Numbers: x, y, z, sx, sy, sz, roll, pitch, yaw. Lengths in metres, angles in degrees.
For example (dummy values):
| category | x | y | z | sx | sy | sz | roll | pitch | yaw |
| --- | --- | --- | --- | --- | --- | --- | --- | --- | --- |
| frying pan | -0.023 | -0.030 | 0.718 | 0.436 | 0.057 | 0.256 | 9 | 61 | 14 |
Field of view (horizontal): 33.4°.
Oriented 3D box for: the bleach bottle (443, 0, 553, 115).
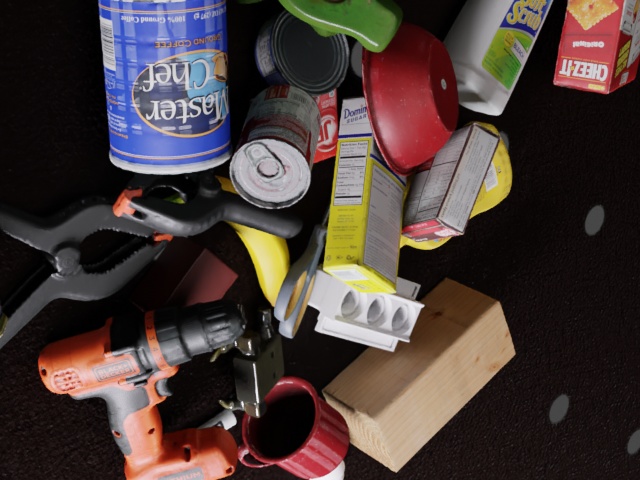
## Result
| category | x | y | z | sx | sy | sz | roll | pitch | yaw |
| --- | --- | --- | --- | --- | --- | --- | --- | --- | --- |
| bleach bottle | 0.207 | -0.265 | 1.140 | 0.102 | 0.068 | 0.251 | 31 | 84 | -47 |

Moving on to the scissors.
| category | x | y | z | sx | sy | sz | roll | pitch | yaw |
| --- | --- | --- | --- | --- | --- | --- | --- | --- | --- |
| scissors | -0.007 | 0.001 | 1.057 | 0.096 | 0.016 | 0.202 | 3 | 104 | -77 |

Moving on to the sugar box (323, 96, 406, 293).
| category | x | y | z | sx | sy | sz | roll | pitch | yaw |
| --- | --- | --- | --- | --- | --- | --- | --- | --- | --- |
| sugar box | 0.048 | -0.043 | 1.048 | 0.093 | 0.048 | 0.176 | 35 | 56 | -58 |

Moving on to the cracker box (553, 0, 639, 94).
| category | x | y | z | sx | sy | sz | roll | pitch | yaw |
| --- | --- | --- | --- | --- | --- | --- | --- | --- | --- |
| cracker box | 0.327 | -0.283 | 1.200 | 0.164 | 0.072 | 0.214 | -27 | 127 | -60 |

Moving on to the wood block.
| category | x | y | z | sx | sy | sz | roll | pitch | yaw |
| --- | --- | --- | --- | --- | --- | --- | --- | --- | --- |
| wood block | 0.115 | 0.149 | 1.208 | 0.205 | 0.091 | 0.090 | -40 | 129 | -22 |

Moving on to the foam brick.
| category | x | y | z | sx | sy | sz | roll | pitch | yaw |
| --- | --- | --- | --- | --- | --- | --- | --- | --- | --- |
| foam brick | -0.126 | 0.043 | 0.978 | 0.078 | 0.051 | 0.053 | -54 | 132 | -11 |

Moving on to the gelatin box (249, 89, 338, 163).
| category | x | y | z | sx | sy | sz | roll | pitch | yaw |
| --- | --- | --- | --- | --- | --- | --- | --- | --- | --- |
| gelatin box | -0.022 | -0.107 | 1.023 | 0.089 | 0.030 | 0.073 | -21 | 120 | -34 |

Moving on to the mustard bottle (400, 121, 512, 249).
| category | x | y | z | sx | sy | sz | roll | pitch | yaw |
| --- | --- | --- | --- | --- | --- | --- | --- | --- | --- |
| mustard bottle | 0.125 | -0.045 | 1.160 | 0.191 | 0.058 | 0.096 | -36 | 125 | -26 |

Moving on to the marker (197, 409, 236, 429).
| category | x | y | z | sx | sy | sz | roll | pitch | yaw |
| --- | --- | --- | --- | --- | --- | --- | --- | --- | --- |
| marker | -0.136 | 0.205 | 1.059 | 0.120 | 0.020 | 0.020 | -30 | 125 | -29 |

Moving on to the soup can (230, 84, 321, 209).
| category | x | y | z | sx | sy | sz | roll | pitch | yaw |
| --- | --- | --- | --- | --- | --- | --- | --- | --- | --- |
| soup can | -0.036 | -0.083 | 0.924 | 0.102 | 0.068 | 0.068 | -80 | 158 | -54 |

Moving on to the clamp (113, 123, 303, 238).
| category | x | y | z | sx | sy | sz | roll | pitch | yaw |
| --- | --- | --- | --- | --- | --- | --- | --- | --- | --- |
| clamp | -0.103 | -0.053 | 0.936 | 0.171 | 0.120 | 0.039 | -1 | 144 | -37 |

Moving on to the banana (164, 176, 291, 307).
| category | x | y | z | sx | sy | sz | roll | pitch | yaw |
| --- | --- | --- | --- | --- | --- | --- | --- | --- | --- |
| banana | -0.075 | -0.007 | 1.017 | 0.069 | 0.037 | 0.197 | -42 | 131 | 5 |

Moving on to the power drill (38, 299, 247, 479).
| category | x | y | z | sx | sy | sz | roll | pitch | yaw |
| --- | --- | --- | --- | --- | --- | --- | --- | --- | --- |
| power drill | -0.135 | 0.141 | 0.959 | 0.184 | 0.057 | 0.187 | -14 | 125 | 5 |

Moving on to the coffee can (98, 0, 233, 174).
| category | x | y | z | sx | sy | sz | roll | pitch | yaw |
| --- | --- | --- | --- | --- | --- | --- | --- | --- | --- |
| coffee can | -0.125 | -0.136 | 0.869 | 0.102 | 0.103 | 0.140 | -18 | 118 | -36 |

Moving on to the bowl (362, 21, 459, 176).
| category | x | y | z | sx | sy | sz | roll | pitch | yaw |
| --- | --- | --- | --- | --- | --- | --- | --- | --- | --- |
| bowl | 0.096 | -0.146 | 1.041 | 0.161 | 0.055 | 0.162 | -7 | 90 | -66 |

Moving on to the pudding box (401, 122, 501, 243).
| category | x | y | z | sx | sy | sz | roll | pitch | yaw |
| --- | --- | --- | --- | --- | --- | --- | --- | --- | --- |
| pudding box | 0.127 | -0.056 | 1.073 | 0.039 | 0.090 | 0.113 | 27 | 75 | -20 |

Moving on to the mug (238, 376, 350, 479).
| category | x | y | z | sx | sy | sz | roll | pitch | yaw |
| --- | --- | --- | --- | --- | --- | --- | --- | --- | --- |
| mug | -0.031 | 0.206 | 1.114 | 0.117 | 0.093 | 0.081 | -33 | 140 | 12 |

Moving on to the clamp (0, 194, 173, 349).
| category | x | y | z | sx | sy | sz | roll | pitch | yaw |
| --- | --- | --- | --- | --- | --- | --- | --- | --- | --- |
| clamp | -0.223 | 0.023 | 0.894 | 0.209 | 0.036 | 0.165 | -7 | 114 | -36 |

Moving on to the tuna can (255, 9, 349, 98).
| category | x | y | z | sx | sy | sz | roll | pitch | yaw |
| --- | --- | --- | --- | --- | --- | --- | --- | --- | --- |
| tuna can | -0.017 | -0.171 | 0.978 | 0.085 | 0.034 | 0.086 | 5 | 82 | -35 |

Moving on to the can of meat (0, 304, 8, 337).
| category | x | y | z | sx | sy | sz | roll | pitch | yaw |
| --- | --- | --- | --- | --- | --- | --- | --- | --- | --- |
| can of meat | -0.295 | 0.035 | 0.800 | 0.102 | 0.057 | 0.084 | -7 | 111 | -4 |
